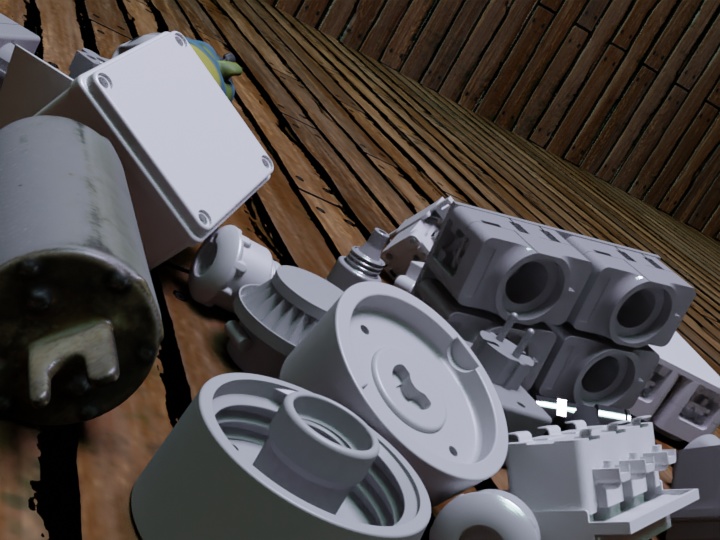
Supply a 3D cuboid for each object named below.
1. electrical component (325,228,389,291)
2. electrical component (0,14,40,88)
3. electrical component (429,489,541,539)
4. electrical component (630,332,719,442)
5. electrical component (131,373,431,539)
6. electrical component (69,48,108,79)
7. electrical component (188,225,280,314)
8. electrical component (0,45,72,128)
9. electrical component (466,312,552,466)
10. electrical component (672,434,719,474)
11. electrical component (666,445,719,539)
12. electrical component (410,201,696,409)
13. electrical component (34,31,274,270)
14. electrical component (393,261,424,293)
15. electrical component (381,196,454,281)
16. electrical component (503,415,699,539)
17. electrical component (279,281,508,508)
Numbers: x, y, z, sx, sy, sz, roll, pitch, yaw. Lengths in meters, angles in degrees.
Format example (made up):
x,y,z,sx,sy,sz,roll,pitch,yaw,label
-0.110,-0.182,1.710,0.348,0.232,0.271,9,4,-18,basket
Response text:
x,y,z,sx,sy,sz,roll,pitch,yaw,label
0.000,0.000,0.729,0.035,0.061,0.035,29,14,-8,electrical component
-0.250,-0.142,0.750,0.076,0.047,0.083,31,14,4,electrical component
0.060,0.119,0.481,0.048,0.048,0.062,34,8,15,electrical component
0.234,0.074,0.936,0.105,0.060,0.186,26,15,-14,electrical component
-0.024,0.082,0.408,0.108,0.060,0.108,28,14,-8,electrical component
-0.190,-0.120,0.778,0.066,0.055,0.048,37,16,25,electrical component
-0.064,0.006,0.621,0.062,0.048,0.048,29,13,-33,electrical component
-0.188,-0.102,0.702,0.099,0.064,0.099,28,15,-8,electrical component
0.079,0.062,0.645,0.047,0.075,0.083,20,17,-34,electrical component
0.246,0.150,0.735,0.079,0.044,0.077,18,18,-39,electrical component
0.251,0.151,0.651,0.113,0.057,0.078,23,-22,-17,electrical component
0.131,0.031,0.743,0.186,0.105,0.060,12,23,-29,electrical component
-0.117,-0.071,0.626,0.108,0.056,0.108,55,30,-11,electrical component
0.064,0.023,0.813,0.055,0.048,0.066,30,12,30,electrical component
0.052,-0.020,0.879,0.042,0.081,0.064,51,42,-8,electrical component
0.119,0.111,0.556,0.079,0.063,0.121,-9,-8,31,electrical component
0.011,0.066,0.509,0.108,0.060,0.108,34,31,-24,electrical component
